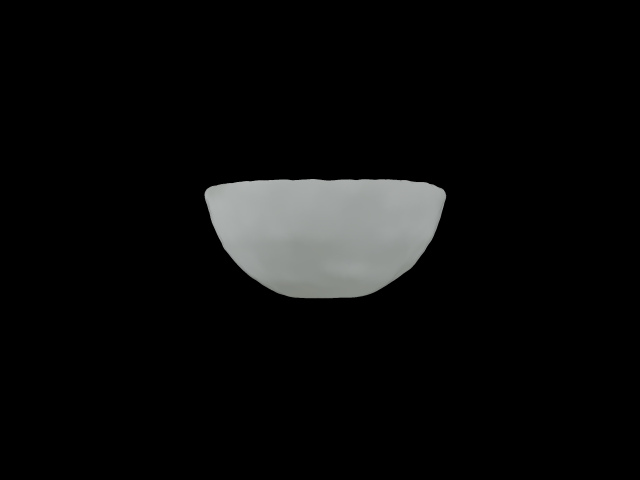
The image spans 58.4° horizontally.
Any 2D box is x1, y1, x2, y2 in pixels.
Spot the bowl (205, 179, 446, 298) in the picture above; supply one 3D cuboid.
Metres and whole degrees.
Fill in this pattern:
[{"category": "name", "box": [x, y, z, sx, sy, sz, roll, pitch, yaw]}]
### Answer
[{"category": "bowl", "box": [0.004, 0.001, 0.400, 0.167, 0.075, 0.167, 0, 0, 0]}]
